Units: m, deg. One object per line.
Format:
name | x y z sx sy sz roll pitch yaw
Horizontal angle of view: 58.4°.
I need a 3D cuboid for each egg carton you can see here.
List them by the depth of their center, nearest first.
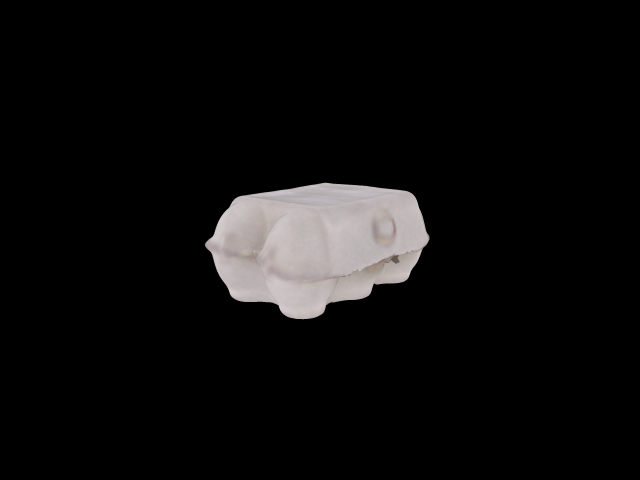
egg carton | 0.004 0.001 0.400 0.107 0.069 0.151 11 17 38
